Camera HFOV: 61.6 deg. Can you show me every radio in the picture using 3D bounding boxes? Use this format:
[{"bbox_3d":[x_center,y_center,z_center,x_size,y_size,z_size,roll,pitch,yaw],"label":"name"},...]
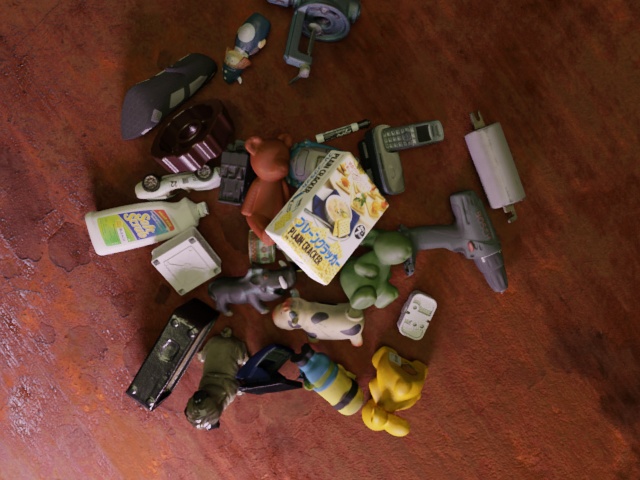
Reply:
[{"bbox_3d":[-0.314,0.243,1.149,0.073,0.131,0.229,31,94,2],"label":"radio"}]

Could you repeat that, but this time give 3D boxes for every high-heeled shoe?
[{"bbox_3d":[-0.328,-0.308,1.162,0.249,0.145,0.086,-37,86,33],"label":"high-heeled shoe"}]

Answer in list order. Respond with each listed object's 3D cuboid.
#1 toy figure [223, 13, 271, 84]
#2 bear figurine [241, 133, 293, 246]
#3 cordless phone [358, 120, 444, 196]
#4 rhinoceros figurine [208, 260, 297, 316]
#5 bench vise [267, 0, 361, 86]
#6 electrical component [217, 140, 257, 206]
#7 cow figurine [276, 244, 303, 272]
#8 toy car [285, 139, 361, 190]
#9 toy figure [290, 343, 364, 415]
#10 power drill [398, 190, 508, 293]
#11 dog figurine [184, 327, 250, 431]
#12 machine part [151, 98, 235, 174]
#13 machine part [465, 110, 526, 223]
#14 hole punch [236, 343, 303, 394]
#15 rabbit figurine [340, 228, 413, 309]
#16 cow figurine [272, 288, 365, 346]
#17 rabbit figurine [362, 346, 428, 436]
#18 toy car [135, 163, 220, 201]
[{"bbox_3d":[-0.163,-0.404,1.139,0.064,0.057,0.154,38,96,42],"label":"toy figure"},{"bbox_3d":[-0.086,-0.106,1.067,0.120,0.132,0.195,-9,120,-38],"label":"bear figurine"},{"bbox_3d":[0.183,-0.176,1.133,0.184,0.089,0.146,-14,93,-14],"label":"cordless phone"},{"bbox_3d":[-0.141,0.096,1.139,0.190,0.073,0.111,-10,126,9],"label":"rhinoceros figurine"},{"bbox_3d":[-0.033,-0.445,1.088,0.223,0.129,0.240,15,75,-17],"label":"bench vise"},{"bbox_3d":[-0.167,-0.139,1.124,0.058,0.115,0.134,9,96,5],"label":"electrical component"},{"bbox_3d":[-0.002,-0.004,1.150,0.167,0.068,0.098,-33,97,7],"label":"cow figurine"},{"bbox_3d":[0.003,-0.147,1.125,0.162,0.103,0.109,13,95,4],"label":"toy car"},{"bbox_3d":[0.018,0.301,1.146,0.082,0.089,0.180,-39,109,10],"label":"toy figure"},{"bbox_3d":[0.277,0.020,1.135,0.207,0.086,0.232,-13,92,7],"label":"power drill"},{"bbox_3d":[-0.217,0.283,1.118,0.121,0.190,0.172,-7,92,3],"label":"dog figurine"},{"bbox_3d":[-0.262,-0.213,1.106,0.179,0.179,0.056,-33,135,4],"label":"machine part"},{"bbox_3d":[0.366,-0.154,1.121,0.079,0.079,0.243,-22,92,4],"label":"machine part"},{"bbox_3d":[-0.110,0.279,1.148,0.116,0.142,0.092,-17,69,15],"label":"hole punch"},{"bbox_3d":[0.126,0.040,1.114,0.170,0.121,0.159,-51,46,32],"label":"rabbit figurine"},{"bbox_3d":[-0.003,0.164,1.128,0.195,0.127,0.085,3,52,3],"label":"cow figurine"},{"bbox_3d":[0.150,0.341,1.139,0.122,0.162,0.173,26,112,-12],"label":"rabbit figurine"},{"bbox_3d":[-0.294,-0.123,1.153,0.202,0.073,0.056,-10,90,3],"label":"toy car"}]
